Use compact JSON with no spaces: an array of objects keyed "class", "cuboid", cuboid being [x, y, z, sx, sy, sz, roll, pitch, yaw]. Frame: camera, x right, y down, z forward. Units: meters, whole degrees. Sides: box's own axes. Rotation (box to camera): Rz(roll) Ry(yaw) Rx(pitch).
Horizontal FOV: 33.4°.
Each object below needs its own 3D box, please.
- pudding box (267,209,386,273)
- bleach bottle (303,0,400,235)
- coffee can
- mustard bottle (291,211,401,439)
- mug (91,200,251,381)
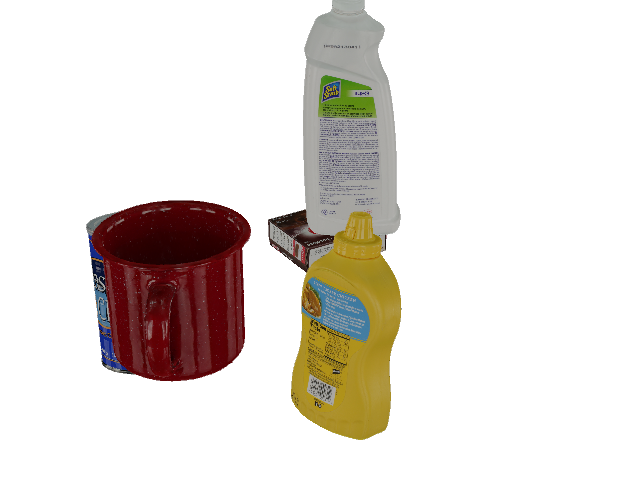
[{"class":"pudding box","cuboid":[0.008,-0.006,1.252,0.113,0.039,0.090,-18,31,-28]},{"class":"bleach bottle","cuboid":[0.034,-0.127,1.062,0.102,0.251,0.068,-1,31,-3]},{"class":"coffee can","cuboid":[-0.170,0.047,1.045,0.103,0.140,0.103,-3,14,1]},{"class":"mustard bottle","cuboid":[0.024,0.068,0.920,0.058,0.192,0.096,-12,26,-42]},{"class":"mug","cuboid":[-0.087,0.036,0.633,0.093,0.081,0.117,-1,26,-1]}]
